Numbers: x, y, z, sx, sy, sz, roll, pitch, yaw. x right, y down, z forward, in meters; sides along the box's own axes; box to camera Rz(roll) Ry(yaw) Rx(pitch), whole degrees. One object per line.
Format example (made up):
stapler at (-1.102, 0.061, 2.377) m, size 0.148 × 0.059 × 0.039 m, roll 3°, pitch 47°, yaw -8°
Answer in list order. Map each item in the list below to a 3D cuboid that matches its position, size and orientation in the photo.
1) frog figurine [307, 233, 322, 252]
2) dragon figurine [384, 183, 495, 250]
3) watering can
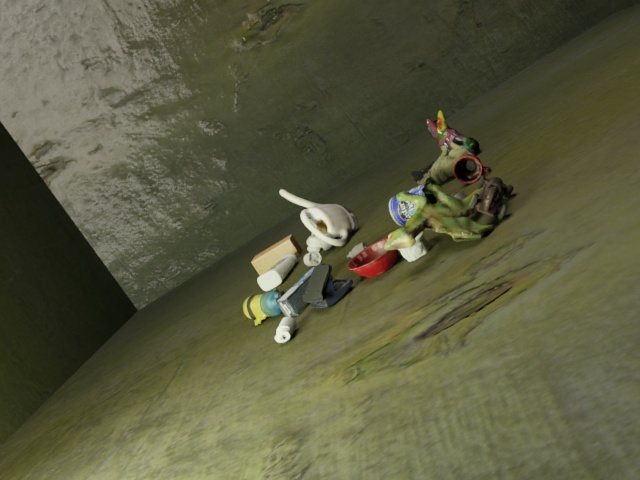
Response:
frog figurine at (0.010, -0.012, 2.141) m, size 0.136 × 0.121 × 0.163 m, roll -18°, pitch 51°, yaw 28°
dragon figurine at (0.343, -0.054, 1.305) m, size 0.411 × 0.119 × 0.247 m, roll -15°, pitch 31°, yaw -10°
watering can at (0.006, -0.103, 2.038) m, size 0.226 × 0.353 × 0.102 m, roll -11°, pitch -42°, yaw -44°
